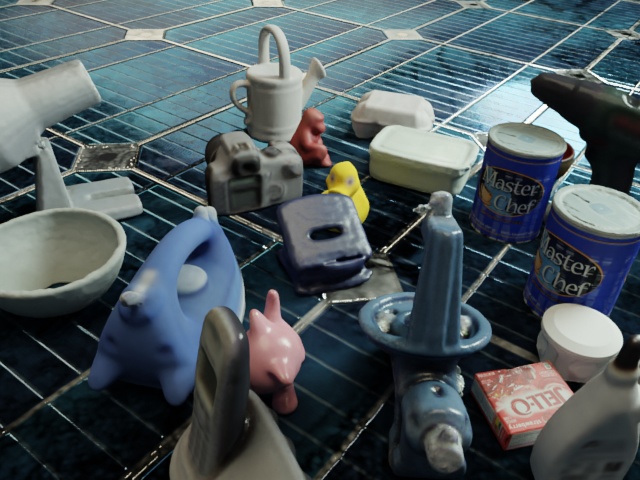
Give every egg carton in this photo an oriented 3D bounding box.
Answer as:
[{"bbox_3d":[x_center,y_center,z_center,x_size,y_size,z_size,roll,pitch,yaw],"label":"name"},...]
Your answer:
[{"bbox_3d":[0.135,-0.226,1.059,0.150,0.069,0.107,11,36,10],"label":"egg carton"}]

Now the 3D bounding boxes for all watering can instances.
[{"bbox_3d":[-0.075,-0.282,1.014,0.100,0.194,0.173,28,42,30],"label":"watering can"}]

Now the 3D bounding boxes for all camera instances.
[{"bbox_3d":[-0.112,-0.119,0.863,0.143,0.101,0.136,-13,38,-21],"label":"camera"}]

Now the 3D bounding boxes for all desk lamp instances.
[{"bbox_3d":[-0.358,-0.122,0.751,0.204,0.214,0.117,-15,39,-24],"label":"desk lamp"}]

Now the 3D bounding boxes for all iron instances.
[{"bbox_3d":[-0.142,0.040,0.602,0.118,0.141,0.258,8,36,7],"label":"iron"}]

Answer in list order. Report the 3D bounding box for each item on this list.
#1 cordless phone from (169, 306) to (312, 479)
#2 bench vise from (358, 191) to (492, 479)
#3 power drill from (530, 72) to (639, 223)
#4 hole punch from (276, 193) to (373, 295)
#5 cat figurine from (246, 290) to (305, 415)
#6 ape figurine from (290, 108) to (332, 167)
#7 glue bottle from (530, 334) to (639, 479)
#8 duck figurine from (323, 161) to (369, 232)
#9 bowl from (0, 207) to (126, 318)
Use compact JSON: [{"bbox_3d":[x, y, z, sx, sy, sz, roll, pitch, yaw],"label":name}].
[{"bbox_3d":[-0.059,0.152,0.414,0.094,0.185,0.147,-18,40,-26],"label":"cordless phone"},{"bbox_3d":[0.108,0.083,0.493,0.122,0.220,0.207,-8,37,-15],"label":"bench vise"},{"bbox_3d":[0.385,-0.111,0.797,0.229,0.208,0.076,19,39,21],"label":"power drill"},{"bbox_3d":[0.007,0.003,0.709,0.109,0.091,0.101,-11,38,-18],"label":"hole punch"},{"bbox_3d":[-0.048,0.103,0.541,0.067,0.118,0.127,3,35,0],"label":"cat figurine"},{"bbox_3d":[-0.013,-0.174,0.955,0.076,0.092,0.078,9,36,8],"label":"ape figurine"},{"bbox_3d":[0.227,0.141,0.462,0.078,0.173,0.037,0,36,-4],"label":"glue bottle"},{"bbox_3d":[0.034,-0.072,0.821,0.077,0.086,0.105,12,36,12],"label":"duck figurine"},{"bbox_3d":[-0.302,0.036,0.653,0.167,0.075,0.167,2,35,-1],"label":"bowl"}]
